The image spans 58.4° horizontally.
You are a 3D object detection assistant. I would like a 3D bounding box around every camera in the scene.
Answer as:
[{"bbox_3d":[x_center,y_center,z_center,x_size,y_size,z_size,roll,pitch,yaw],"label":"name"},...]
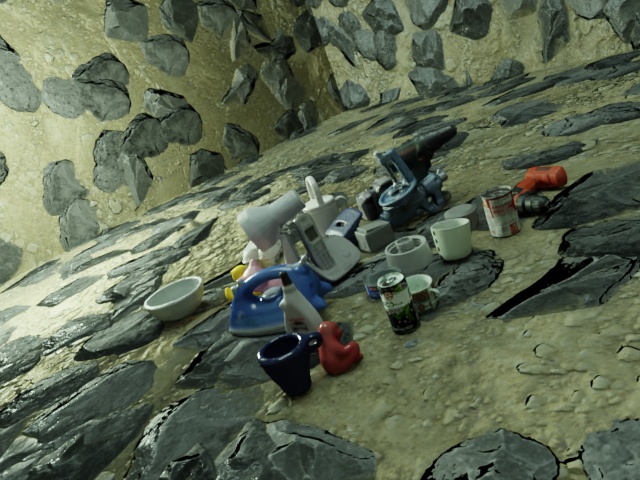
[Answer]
[{"bbox_3d":[0.193,-0.127,1.704,0.143,0.101,0.136,-25,19,-12],"label":"camera"}]

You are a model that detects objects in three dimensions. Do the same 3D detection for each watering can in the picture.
[{"bbox_3d":[-0.007,-0.092,1.672,0.173,0.194,0.100,-31,21,-26],"label":"watering can"}]

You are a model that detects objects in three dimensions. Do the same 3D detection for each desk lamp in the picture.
[{"bbox_3d":[-0.090,-0.014,1.514,0.203,0.214,0.118,-21,19,1],"label":"desk lamp"}]

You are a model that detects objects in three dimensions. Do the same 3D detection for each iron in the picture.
[{"bbox_3d":[-0.110,0.123,1.266,0.258,0.142,0.118,-16,19,15],"label":"iron"}]

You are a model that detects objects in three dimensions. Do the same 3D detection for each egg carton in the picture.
[{"bbox_3d":[-0.164,0.033,1.689,0.107,0.069,0.150,-16,19,15],"label":"egg carton"}]

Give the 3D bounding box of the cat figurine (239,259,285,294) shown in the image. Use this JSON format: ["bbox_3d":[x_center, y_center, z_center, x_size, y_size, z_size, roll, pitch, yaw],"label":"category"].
[{"bbox_3d":[-0.132,0.098,1.398,0.127,0.118,0.067,-19,19,6],"label":"cat figurine"}]

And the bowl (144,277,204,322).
[{"bbox_3d":[-0.378,0.169,1.530,0.167,0.075,0.167,-19,19,7],"label":"bowl"}]

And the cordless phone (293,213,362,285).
[{"bbox_3d":[0.013,0.005,1.395,0.093,0.185,0.148,-4,25,41],"label":"cordless phone"}]

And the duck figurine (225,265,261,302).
[{"bbox_3d":[-0.204,0.109,1.492,0.104,0.086,0.077,-23,19,-6],"label":"duck figurine"}]

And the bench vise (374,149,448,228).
[{"bbox_3d":[0.236,-0.164,1.572,0.208,0.220,0.121,-29,20,-22],"label":"bench vise"}]

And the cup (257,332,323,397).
[{"bbox_3d":[-0.040,0.218,1.000,0.118,0.095,0.091,-24,19,-9],"label":"cup"}]

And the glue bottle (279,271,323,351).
[{"bbox_3d":[-0.043,0.136,1.106,0.078,0.173,0.037,-12,21,26],"label":"glue bottle"}]

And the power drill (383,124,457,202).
[{"bbox_3d":[0.302,-0.205,1.635,0.229,0.209,0.076,-12,21,24],"label":"power drill"}]

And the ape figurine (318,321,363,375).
[{"bbox_3d":[0.026,0.186,1.022,0.076,0.092,0.077,-30,21,-25],"label":"ape figurine"}]

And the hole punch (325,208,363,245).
[{"bbox_3d":[0.071,-0.030,1.578,0.101,0.091,0.108,-29,20,-23],"label":"hole punch"}]
